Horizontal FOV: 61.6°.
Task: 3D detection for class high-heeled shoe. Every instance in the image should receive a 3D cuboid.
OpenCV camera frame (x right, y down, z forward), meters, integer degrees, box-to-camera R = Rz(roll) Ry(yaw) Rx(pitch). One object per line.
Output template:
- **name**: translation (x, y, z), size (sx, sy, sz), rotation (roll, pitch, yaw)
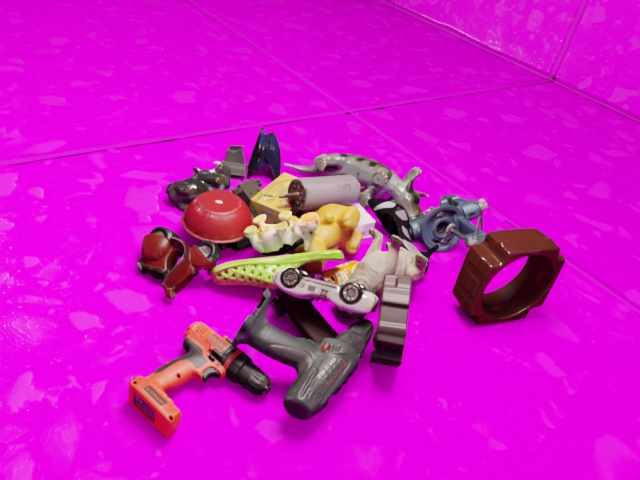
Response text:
- **high-heeled shoe**: translation (0.168, -0.002, 1.278), size (0.145, 0.086, 0.249), rotation (-33, 55, -29)

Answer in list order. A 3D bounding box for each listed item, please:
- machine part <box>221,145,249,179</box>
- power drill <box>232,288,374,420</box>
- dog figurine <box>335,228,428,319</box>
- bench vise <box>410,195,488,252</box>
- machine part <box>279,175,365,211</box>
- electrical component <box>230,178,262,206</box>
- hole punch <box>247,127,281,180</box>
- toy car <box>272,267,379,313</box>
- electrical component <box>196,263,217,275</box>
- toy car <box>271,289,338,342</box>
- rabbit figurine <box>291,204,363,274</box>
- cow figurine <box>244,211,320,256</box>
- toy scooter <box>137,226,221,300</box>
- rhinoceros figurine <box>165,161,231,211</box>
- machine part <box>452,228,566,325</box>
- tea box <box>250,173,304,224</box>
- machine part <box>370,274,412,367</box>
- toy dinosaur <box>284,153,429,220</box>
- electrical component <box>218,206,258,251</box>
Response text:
- **machine part**: translation (-0.237, -0.214, 1.476), size (0.084, 0.039, 0.139), rotation (2, 39, -5)
- **power drill**: translation (-0.031, 0.173, 0.918), size (0.207, 0.086, 0.232), rotation (37, 48, -2)
- **dog figurine**: translation (0.127, 0.095, 1.122), size (0.172, 0.190, 0.121), rotation (33, -6, -23)
- **bench vise**: translation (0.340, -0.033, 1.315), size (0.224, 0.128, 0.241), rotation (-8, 22, -14)
- **machine part**: translation (0.011, -0.114, 1.286), size (0.243, 0.079, 0.079), rotation (-8, 40, -36)
- **electrical component**: translation (-0.181, -0.121, 1.366), size (0.078, 0.045, 0.102), rotation (50, 46, 1)
- **hole punch**: translation (-0.141, -0.228, 1.465), size (0.092, 0.115, 0.142), rotation (15, 36, -9)
- **toy car**: translation (0.008, 0.093, 0.988), size (0.202, 0.056, 0.073), rotation (13, -4, 16)
- **electrical component**: translation (-0.255, 0.040, 1.144), size (0.063, 0.021, 0.094), rotation (-7, 39, -23)
- **toy car**: translation (-0.015, 0.162, 1.024), size (0.089, 0.053, 0.202), rotation (-26, 54, -27)
- **rabbit figurine**: translation (-0.002, -0.004, 1.205), size (0.163, 0.121, 0.173), rotation (22, 56, 17)
- **cow figurine**: translation (-0.068, -0.007, 1.135), size (0.168, 0.098, 0.068), rotation (-5, 36, 28)
- **toy scooter**: translation (-0.298, 0.049, 1.074), size (0.184, 0.075, 0.135), rotation (14, 62, 24)
- **rhinoceros figurine**: translation (-0.291, -0.133, 1.331), size (0.112, 0.073, 0.190), rotation (23, 38, 32)
- **machine part**: translation (0.394, 0.076, 1.133), size (0.201, 0.200, 0.087), rotation (-3, 36, -20)
- **tea box**: translation (-0.092, -0.093, 1.330), size (0.098, 0.068, 0.170), rotation (22, 36, 14)
- **machine part**: translation (0.131, 0.146, 0.983), size (0.056, 0.179, 0.179), rotation (8, 36, 7)
- **toy dinosaur**: translation (0.115, -0.175, 1.469), size (0.405, 0.131, 0.192), rotation (27, 26, 26)
- **electrical component**: translation (-0.198, -0.033, 1.229), size (0.115, 0.058, 0.134), rotation (-23, 48, -36)
